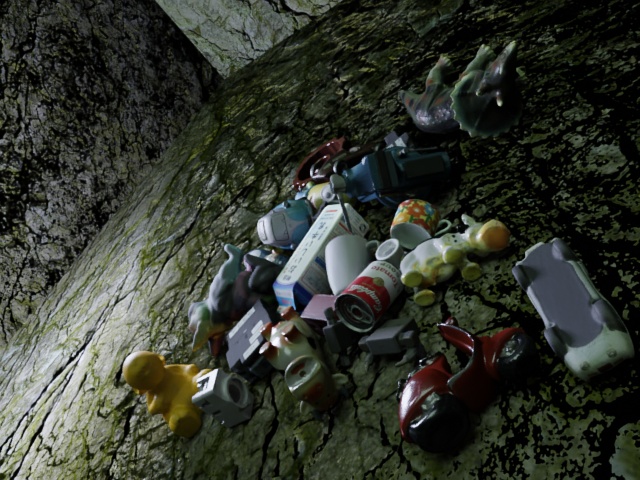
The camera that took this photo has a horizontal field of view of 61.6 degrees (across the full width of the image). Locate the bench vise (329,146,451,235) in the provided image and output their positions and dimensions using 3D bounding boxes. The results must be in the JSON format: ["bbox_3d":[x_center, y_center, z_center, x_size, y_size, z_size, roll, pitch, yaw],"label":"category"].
[{"bbox_3d":[0.113,-0.102,0.987,0.224,0.129,0.240,-24,-1,-12],"label":"bench vise"}]

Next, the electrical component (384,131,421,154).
[{"bbox_3d":[0.168,-0.186,1.138,0.075,0.047,0.119,-37,27,12],"label":"electrical component"}]

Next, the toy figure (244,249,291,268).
[{"bbox_3d":[-0.111,0.052,1.167,0.155,0.058,0.064,3,90,53],"label":"toy figure"}]

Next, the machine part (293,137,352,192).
[{"bbox_3d":[0.012,-0.178,1.331,0.179,0.056,0.179,-33,27,20],"label":"machine part"}]

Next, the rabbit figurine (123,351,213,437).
[{"bbox_3d":[-0.286,0.254,0.980,0.163,0.173,0.122,11,62,53],"label":"rabbit figurine"}]

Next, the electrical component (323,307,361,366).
[{"bbox_3d":[0.036,0.143,0.823,0.021,0.094,0.063,-22,-4,39],"label":"electrical component"}]

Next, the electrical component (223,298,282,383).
[{"bbox_3d":[-0.111,0.184,0.960,0.115,0.058,0.134,-49,27,5],"label":"electrical component"}]

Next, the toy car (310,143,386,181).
[{"bbox_3d":[0.063,-0.176,1.187,0.202,0.053,0.089,-27,20,-39],"label":"toy car"}]

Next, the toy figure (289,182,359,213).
[{"bbox_3d":[0.007,-0.091,1.186,0.180,0.082,0.089,-10,39,52],"label":"toy figure"}]

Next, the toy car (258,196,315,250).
[{"bbox_3d":[-0.081,-0.030,1.155,0.103,0.109,0.162,-10,1,-37],"label":"toy car"}]

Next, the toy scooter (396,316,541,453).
[{"bbox_3d":[0.156,0.154,0.635,0.184,0.075,0.135,-40,27,-1],"label":"toy scooter"}]

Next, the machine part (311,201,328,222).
[{"bbox_3d":[-0.002,-0.003,1.086,0.039,0.084,0.139,16,70,37],"label":"machine part"}]

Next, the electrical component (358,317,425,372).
[{"bbox_3d":[0.101,0.147,0.758,0.102,0.045,0.078,-18,8,36],"label":"electrical component"}]

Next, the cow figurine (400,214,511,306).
[{"bbox_3d":[0.196,0.017,0.792,0.167,0.068,0.098,-33,23,17],"label":"cow figurine"}]

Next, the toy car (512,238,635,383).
[{"bbox_3d":[0.281,0.069,0.612,0.073,0.056,0.202,-39,25,22],"label":"toy car"}]

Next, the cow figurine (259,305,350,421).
[{"bbox_3d":[-0.027,0.186,0.809,0.085,0.127,0.195,-42,13,0],"label":"cow figurine"}]

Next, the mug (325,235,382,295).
[{"bbox_3d":[0.062,0.052,0.915,0.110,0.080,0.107,-23,44,24],"label":"mug"}]

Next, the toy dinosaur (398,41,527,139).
[{"bbox_3d":[0.262,-0.273,1.077,0.192,0.131,0.405,-54,23,-21],"label":"toy dinosaur"}]

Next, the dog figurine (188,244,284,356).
[{"bbox_3d":[-0.165,0.133,1.061,0.192,0.108,0.219,21,82,28],"label":"dog figurine"}]
